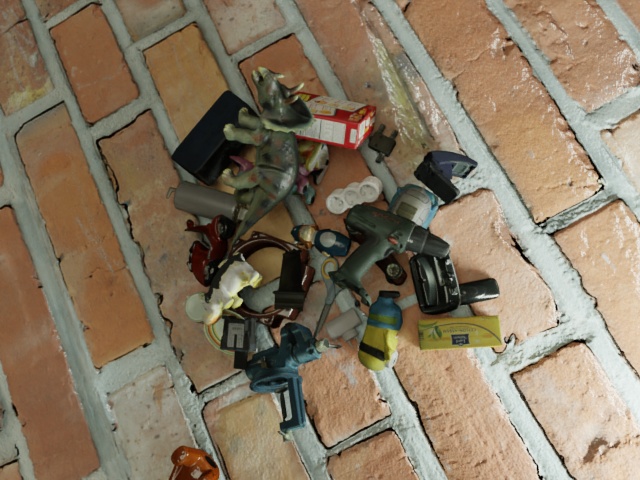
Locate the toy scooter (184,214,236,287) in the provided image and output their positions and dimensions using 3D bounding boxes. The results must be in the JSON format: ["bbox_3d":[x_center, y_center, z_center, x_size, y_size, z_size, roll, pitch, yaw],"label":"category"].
[{"bbox_3d":[-0.283,0.017,1.313,0.135,0.075,0.183,21,102,24],"label":"toy scooter"}]

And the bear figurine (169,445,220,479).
[{"bbox_3d":[-0.321,0.558,1.190,0.196,0.131,0.120,-41,70,-6],"label":"bear figurine"}]

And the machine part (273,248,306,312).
[{"bbox_3d":[-0.066,0.087,1.197,0.084,0.039,0.139,2,80,17],"label":"machine part"}]

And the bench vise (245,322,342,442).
[{"bbox_3d":[-0.064,0.313,1.183,0.224,0.128,0.241,-18,58,15],"label":"bench vise"}]

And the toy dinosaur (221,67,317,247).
[{"bbox_3d":[-0.110,-0.173,1.196,0.192,0.131,0.404,8,109,18],"label":"toy dinosaur"}]

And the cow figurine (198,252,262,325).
[{"bbox_3d":[-0.217,0.109,1.204,0.167,0.068,0.098,-45,74,0],"label":"cow figurine"}]

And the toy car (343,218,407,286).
[{"bbox_3d":[0.127,0.022,1.235,0.053,0.089,0.202,-40,72,0],"label":"toy car"}]

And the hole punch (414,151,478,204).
[{"bbox_3d":[0.286,-0.157,1.223,0.116,0.142,0.092,40,86,5],"label":"hole punch"}]

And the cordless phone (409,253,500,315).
[{"bbox_3d":[0.303,0.083,1.203,0.184,0.088,0.146,-10,76,-3],"label":"cordless phone"}]

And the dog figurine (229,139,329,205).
[{"bbox_3d":[-0.107,-0.181,1.316,0.219,0.108,0.191,19,84,17],"label":"dog figurine"}]

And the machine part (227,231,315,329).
[{"bbox_3d":[-0.128,0.092,1.271,0.202,0.087,0.201,21,83,16],"label":"machine part"}]

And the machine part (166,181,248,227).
[{"bbox_3d":[-0.274,-0.092,1.343,0.243,0.079,0.079,17,82,15],"label":"machine part"}]

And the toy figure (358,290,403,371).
[{"bbox_3d":[0.137,0.201,1.199,0.089,0.082,0.180,4,86,31],"label":"toy figure"}]

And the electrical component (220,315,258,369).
[{"bbox_3d":[-0.182,0.228,1.195,0.075,0.047,0.119,5,84,14],"label":"electrical component"}]

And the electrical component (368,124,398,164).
[{"bbox_3d":[0.150,-0.236,1.319,0.063,0.021,0.094,28,86,16],"label":"electrical component"}]

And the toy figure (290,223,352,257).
[{"bbox_3d":[-0.002,-0.005,1.283,0.155,0.057,0.064,18,50,16],"label":"toy figure"}]

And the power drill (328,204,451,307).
[{"bbox_3d":[0.132,0.036,1.140,0.232,0.086,0.207,32,82,17],"label":"power drill"}]

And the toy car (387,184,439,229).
[{"bbox_3d":[0.200,-0.060,1.231,0.109,0.103,0.161,30,83,16],"label":"toy car"}]

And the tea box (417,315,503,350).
[{"bbox_3d":[0.297,0.201,1.159,0.170,0.098,0.068,-4,78,8],"label":"tea box"}]

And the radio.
[{"bbox_3d":[-0.257,-0.255,1.356,0.131,0.073,0.229,37,88,38],"label":"radio"}]
